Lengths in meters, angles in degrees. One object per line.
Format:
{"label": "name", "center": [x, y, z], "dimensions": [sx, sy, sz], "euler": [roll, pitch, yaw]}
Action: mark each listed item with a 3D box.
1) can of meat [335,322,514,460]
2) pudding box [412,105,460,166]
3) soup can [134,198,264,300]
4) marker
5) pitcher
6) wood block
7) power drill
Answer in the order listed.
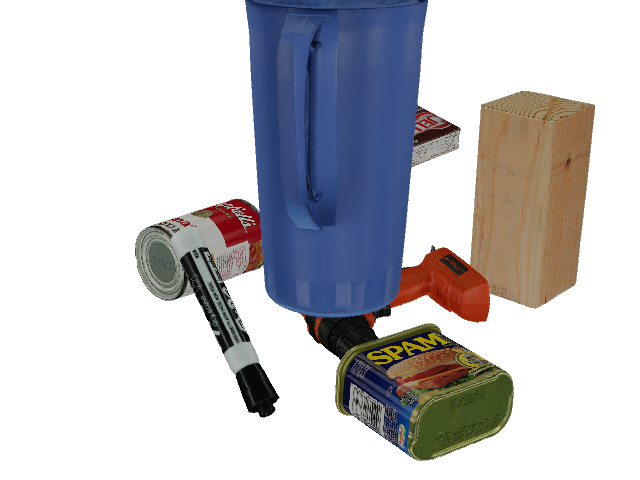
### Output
{"label": "can of meat", "center": [0.076, 0.109, 0.767], "dimensions": [0.101, 0.057, 0.084], "euler": [-13, 27, -34]}
{"label": "pudding box", "center": [0.122, -0.142, 1.470], "dimensions": [0.113, 0.039, 0.090], "euler": [-25, 40, -29]}
{"label": "soup can", "center": [-0.104, 0.008, 0.938], "dimensions": [0.069, 0.068, 0.102], "euler": [0, 15, 44]}
{"label": "marker", "center": [-0.055, 0.046, 0.613], "dimensions": [0.020, 0.121, 0.020], "euler": [-24, -22, -10]}
{"label": "pitcher", "center": [0.007, -0.066, 0.804], "dimensions": [0.149, 0.243, 0.145], "euler": [-10, 21, -28]}
{"label": "wood block", "center": [0.225, -0.045, 1.145], "dimensions": [0.090, 0.206, 0.090], "euler": [19, 28, 38]}
{"label": "power drill", "center": [0.077, 0.068, 1.104], "dimensions": [0.187, 0.057, 0.185], "euler": [-10, 27, -20]}
